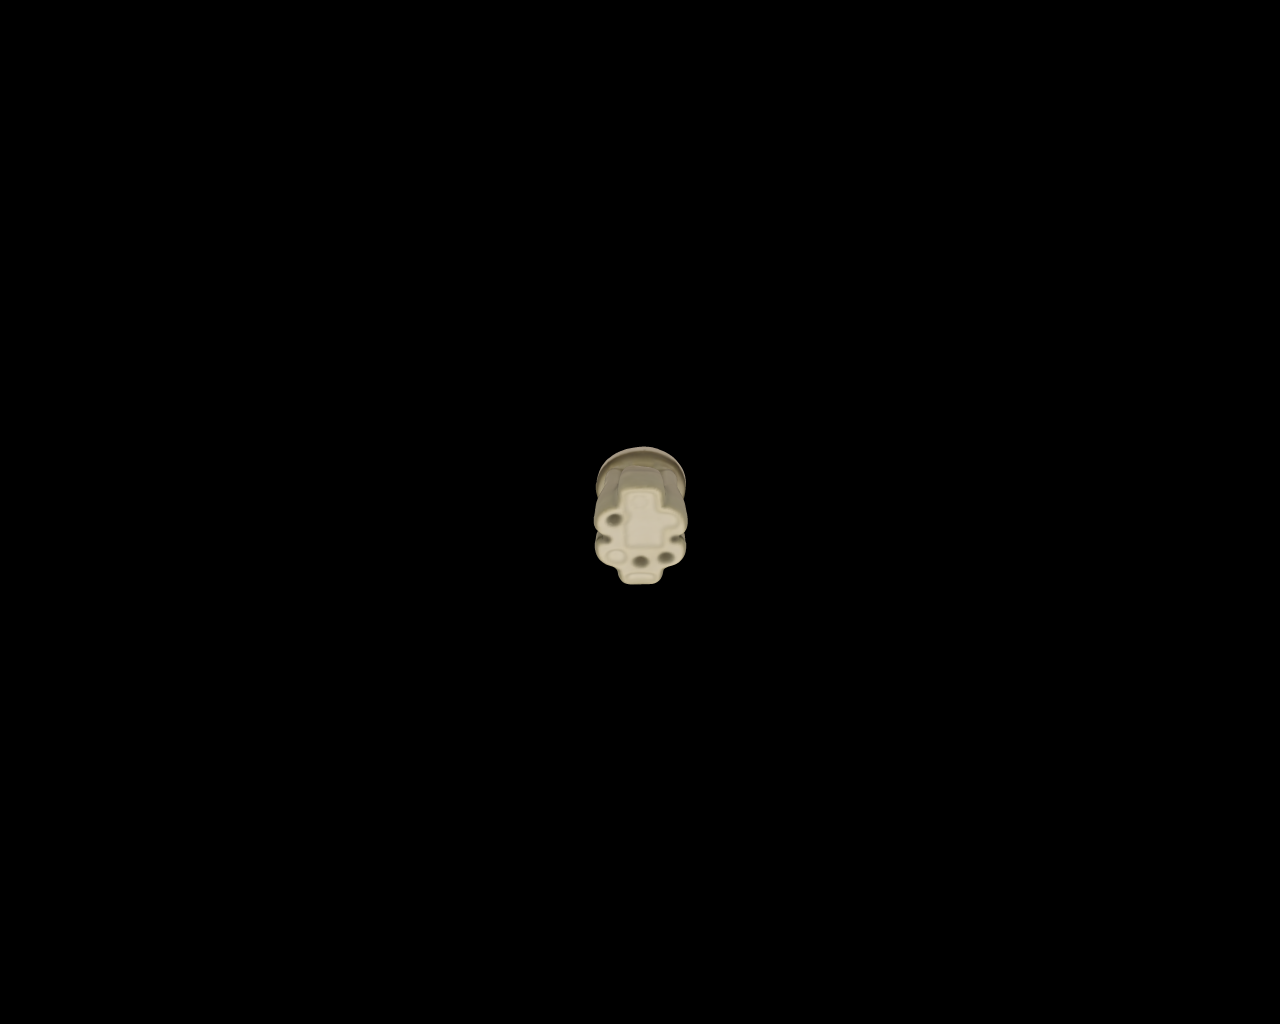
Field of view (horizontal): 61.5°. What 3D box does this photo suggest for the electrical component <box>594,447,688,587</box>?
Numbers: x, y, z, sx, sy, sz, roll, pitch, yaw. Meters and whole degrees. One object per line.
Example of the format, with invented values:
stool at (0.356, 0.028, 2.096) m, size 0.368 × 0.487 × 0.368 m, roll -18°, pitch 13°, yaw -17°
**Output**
electrical component at (0.001, -0.003, 0.650) m, size 0.058 × 0.078 × 0.057 m, roll 0°, pitch 40°, yaw 0°
